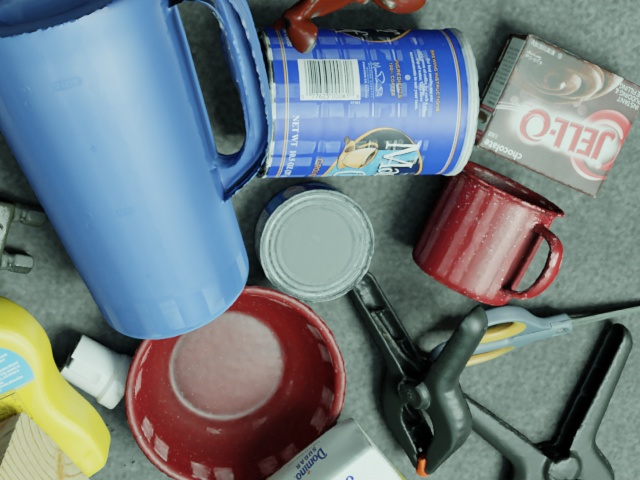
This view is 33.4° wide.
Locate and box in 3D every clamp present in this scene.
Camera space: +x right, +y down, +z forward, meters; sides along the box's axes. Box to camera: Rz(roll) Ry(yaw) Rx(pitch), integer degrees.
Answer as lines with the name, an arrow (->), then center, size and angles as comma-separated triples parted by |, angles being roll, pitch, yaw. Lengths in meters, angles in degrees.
clamp -> 0.183, 0.180, 0.878 | 0.164, 0.036, 0.210 | -10, 107, -9
clamp -> 0.085, 0.106, 0.803 | 0.039, 0.120, 0.171 | -31, 116, -33

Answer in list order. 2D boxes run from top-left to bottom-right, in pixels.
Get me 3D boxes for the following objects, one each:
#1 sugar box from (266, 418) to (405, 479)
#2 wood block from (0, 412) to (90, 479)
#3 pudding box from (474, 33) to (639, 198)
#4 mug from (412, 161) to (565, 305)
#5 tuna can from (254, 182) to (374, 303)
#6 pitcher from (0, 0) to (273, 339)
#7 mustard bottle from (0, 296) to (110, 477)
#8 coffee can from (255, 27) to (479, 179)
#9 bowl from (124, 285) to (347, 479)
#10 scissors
sugar box -> 0.032, 0.216, 0.820 | 0.093, 0.048, 0.176 | -37, 129, -2
wood block -> -0.262, 0.212, 0.720 | 0.206, 0.091, 0.090 | -27, 117, 18
pudding box -> 0.176, -0.094, 0.801 | 0.113, 0.039, 0.090 | 21, 100, -17
mug -> 0.127, 0.001, 0.779 | 0.093, 0.117, 0.081 | 11, 110, -46
tuna can -> -0.005, 0.001, 0.789 | 0.086, 0.034, 0.086 | -3, 106, -12
pitcher -> -0.116, -0.059, 0.671 | 0.144, 0.149, 0.243 | -36, 130, -25
mustard bottle -> -0.227, 0.093, 0.731 | 0.096, 0.058, 0.191 | -18, 121, 10
coffee can -> 0.025, -0.094, 0.733 | 0.140, 0.103, 0.103 | -2, 105, -12
bowl -> -0.065, 0.103, 0.791 | 0.162, 0.055, 0.162 | -3, 106, -12
scissors -> 0.182, 0.061, 0.830 | 0.201, 0.096, 0.016 | -16, 65, -6
